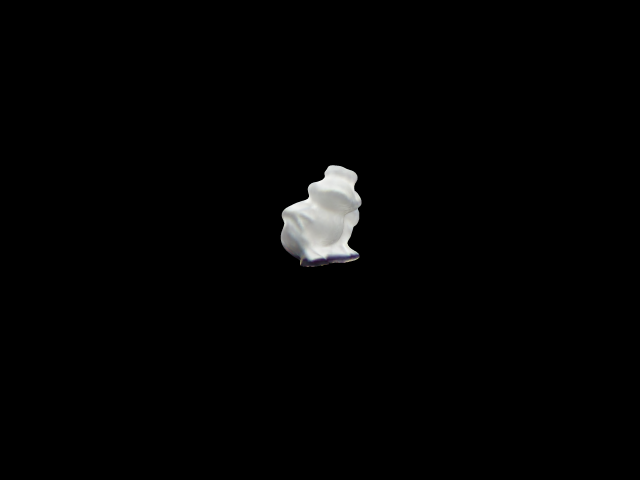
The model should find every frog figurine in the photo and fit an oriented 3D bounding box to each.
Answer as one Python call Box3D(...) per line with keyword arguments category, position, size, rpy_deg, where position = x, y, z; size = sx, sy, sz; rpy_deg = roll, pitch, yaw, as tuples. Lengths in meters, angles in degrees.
Box3D(category="frog figurine", position=(0.003, -0.043, 0.850), size=(0.137, 0.159, 0.123), rpy_deg=(-1, 4, -19))
